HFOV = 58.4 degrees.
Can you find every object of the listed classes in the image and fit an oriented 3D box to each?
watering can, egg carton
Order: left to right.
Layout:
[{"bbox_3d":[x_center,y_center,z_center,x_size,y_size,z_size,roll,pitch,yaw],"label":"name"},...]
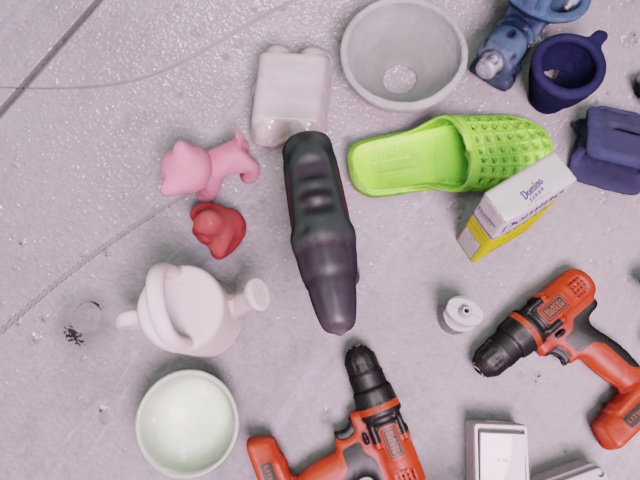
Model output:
[{"bbox_3d":[-0.147,0.076,0.655,0.173,0.194,0.101,-32,77,-5],"label":"watering can"},{"bbox_3d":[-0.039,-0.193,0.778,0.107,0.069,0.150,4,77,3],"label":"egg carton"}]

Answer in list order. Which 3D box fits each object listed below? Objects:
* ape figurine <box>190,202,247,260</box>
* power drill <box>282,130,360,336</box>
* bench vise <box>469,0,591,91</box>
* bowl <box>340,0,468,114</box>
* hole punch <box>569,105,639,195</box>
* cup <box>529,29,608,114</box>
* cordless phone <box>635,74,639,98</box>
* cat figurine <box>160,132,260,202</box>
[{"bbox_3d":[-0.135,-0.017,0.729,0.076,0.092,0.078,-11,76,0],"label":"ape figurine"},{"bbox_3d":[0.006,0.002,0.658,0.075,0.208,0.229,-11,76,0],"label":"power drill"},{"bbox_3d":[0.277,-0.294,0.711,0.121,0.220,0.207,17,78,7],"label":"bench vise"},{"bbox_3d":[0.110,-0.238,0.780,0.167,0.075,0.167,-1,77,2],"label":"bowl"},{"bbox_3d":[0.383,-0.124,0.732,0.108,0.091,0.101,16,78,6],"label":"hole punch"},{"bbox_3d":[0.321,-0.218,0.755,0.118,0.095,0.091,-44,79,-8],"label":"cup"},{"bbox_3d":[0.498,-0.221,0.702,0.147,0.185,0.094,-20,76,-2],"label":"cordless phone"},{"bbox_3d":[-0.148,-0.099,0.735,0.128,0.118,0.067,-29,77,-4],"label":"cat figurine"}]
